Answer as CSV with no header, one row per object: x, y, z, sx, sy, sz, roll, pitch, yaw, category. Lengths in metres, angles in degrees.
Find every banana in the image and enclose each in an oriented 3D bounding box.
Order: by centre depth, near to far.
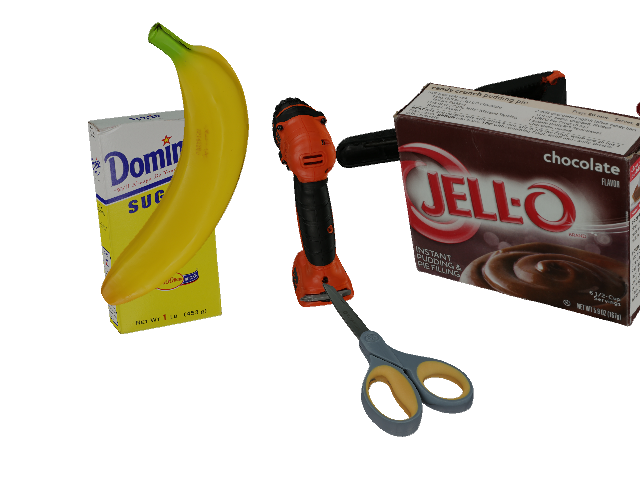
-0.083,-0.038,0.637,0.069,0.198,0.037,9,34,-12,banana

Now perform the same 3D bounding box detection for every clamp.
0.140,-0.082,0.868,0.209,0.036,0.165,-28,41,-27,clamp

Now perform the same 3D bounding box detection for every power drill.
-0.013,-0.042,1.066,0.057,0.187,0.184,-10,21,-3,power drill

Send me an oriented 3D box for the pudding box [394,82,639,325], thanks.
0.093,-0.018,0.483,0.114,0.090,0.039,13,44,31,pudding box

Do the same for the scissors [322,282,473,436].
0.062,0.088,0.871,0.096,0.016,0.202,-3,31,-7,scissors

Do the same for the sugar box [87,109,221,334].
-0.137,-0.017,0.896,0.093,0.176,0.048,-10,19,-22,sugar box

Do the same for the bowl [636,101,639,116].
0.370,-0.095,0.970,0.162,0.055,0.162,-4,23,1,bowl
